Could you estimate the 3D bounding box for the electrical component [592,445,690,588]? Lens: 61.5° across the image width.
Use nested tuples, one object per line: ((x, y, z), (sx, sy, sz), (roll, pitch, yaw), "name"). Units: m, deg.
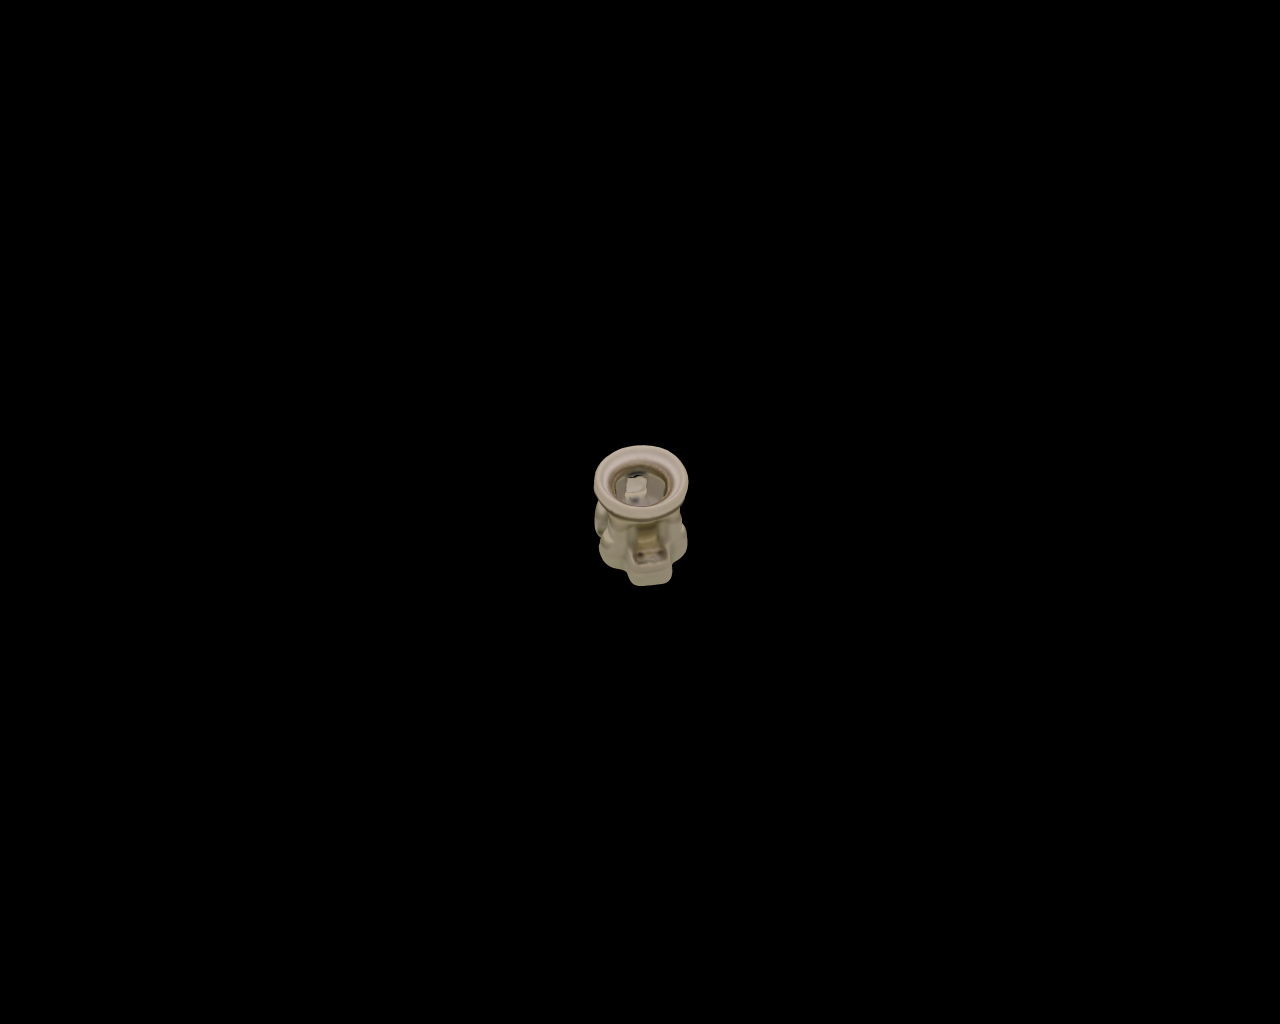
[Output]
((0.001, -0.003, 0.650), (0.058, 0.078, 0.056), (-7, -43, -7), "electrical component")
